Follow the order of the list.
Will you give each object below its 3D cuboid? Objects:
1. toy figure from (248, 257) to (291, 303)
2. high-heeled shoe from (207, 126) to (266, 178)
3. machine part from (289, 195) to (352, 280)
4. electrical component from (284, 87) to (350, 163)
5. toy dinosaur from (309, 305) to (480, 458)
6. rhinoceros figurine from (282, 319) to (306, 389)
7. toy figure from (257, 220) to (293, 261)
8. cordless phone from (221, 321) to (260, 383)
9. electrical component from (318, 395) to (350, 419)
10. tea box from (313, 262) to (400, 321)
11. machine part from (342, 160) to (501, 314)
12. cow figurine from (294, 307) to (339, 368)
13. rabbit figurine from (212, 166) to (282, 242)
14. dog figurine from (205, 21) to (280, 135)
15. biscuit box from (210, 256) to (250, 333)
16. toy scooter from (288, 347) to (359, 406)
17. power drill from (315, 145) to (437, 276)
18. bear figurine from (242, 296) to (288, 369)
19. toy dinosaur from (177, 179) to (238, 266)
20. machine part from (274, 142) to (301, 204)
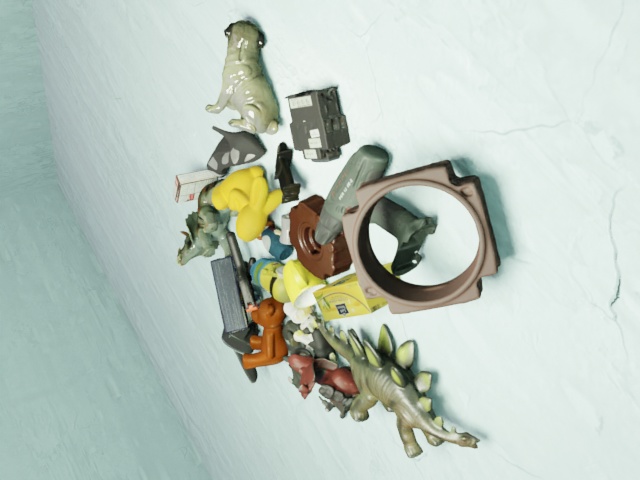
[{"bbox_3d":[-0.113,0.094,1.326,0.180,0.082,0.089,17,118,50],"label":"toy figure"},{"bbox_3d":[-0.198,-0.195,1.314,0.145,0.086,0.248,29,159,5],"label":"high-heeled shoe"},{"bbox_3d":[-0.002,-0.003,1.124,0.180,0.056,0.179,36,137,42],"label":"machine part"},{"bbox_3d":[-0.005,-0.211,0.997,0.115,0.058,0.134,15,122,54],"label":"electrical component"},{"bbox_3d":[0.120,0.271,1.076,0.472,0.105,0.198,21,120,48],"label":"toy dinosaur"},{"bbox_3d":[-0.056,0.296,1.373,0.112,0.073,0.190,14,120,51],"label":"rhinoceros figurine"},{"bbox_3d":[-0.123,-0.015,1.301,0.064,0.057,0.155,-51,56,12],"label":"toy figure"},{"bbox_3d":[-0.211,0.312,1.573,0.147,0.089,0.184,-88,-20,-68],"label":"cordless phone"},{"bbox_3d":[0.038,0.388,1.315,0.078,0.045,0.102,49,144,30],"label":"electrical component"},{"bbox_3d":[0.073,0.102,1.037,0.170,0.098,0.068,-21,92,57],"label":"tea box"},{"bbox_3d":[0.146,-0.002,0.780,0.201,0.087,0.201,-13,98,21],"label":"machine part"},{"bbox_3d":[-0.007,0.235,1.266,0.098,0.068,0.167,12,122,47],"label":"cow figurine"},{"bbox_3d":[-0.154,-0.077,1.235,0.162,0.121,0.173,-32,46,26],"label":"rabbit figurine"},{"bbox_3d":[-0.133,-0.328,1.094,0.172,0.121,0.190,26,119,3],"label":"dog figurine"},{"bbox_3d":[-0.242,0.146,1.446,0.059,0.063,0.202,88,169,-79],"label":"biscuit box"},{"bbox_3d":[0.009,0.313,1.181,0.184,0.135,0.075,27,107,-1],"label":"toy scooter"},{"bbox_3d":[0.091,-0.031,0.931,0.207,0.086,0.231,49,132,34],"label":"power drill"},{"bbox_3d":[-0.146,0.233,1.411,0.132,0.120,0.195,-4,119,12],"label":"bear figurine"},{"bbox_3d":[-0.293,-0.075,1.466,0.192,0.131,0.404,57,139,32],"label":"toy dinosaur"},{"bbox_3d":[-0.073,-0.139,1.135,0.084,0.039,0.139,114,149,-44],"label":"machine part"}]
